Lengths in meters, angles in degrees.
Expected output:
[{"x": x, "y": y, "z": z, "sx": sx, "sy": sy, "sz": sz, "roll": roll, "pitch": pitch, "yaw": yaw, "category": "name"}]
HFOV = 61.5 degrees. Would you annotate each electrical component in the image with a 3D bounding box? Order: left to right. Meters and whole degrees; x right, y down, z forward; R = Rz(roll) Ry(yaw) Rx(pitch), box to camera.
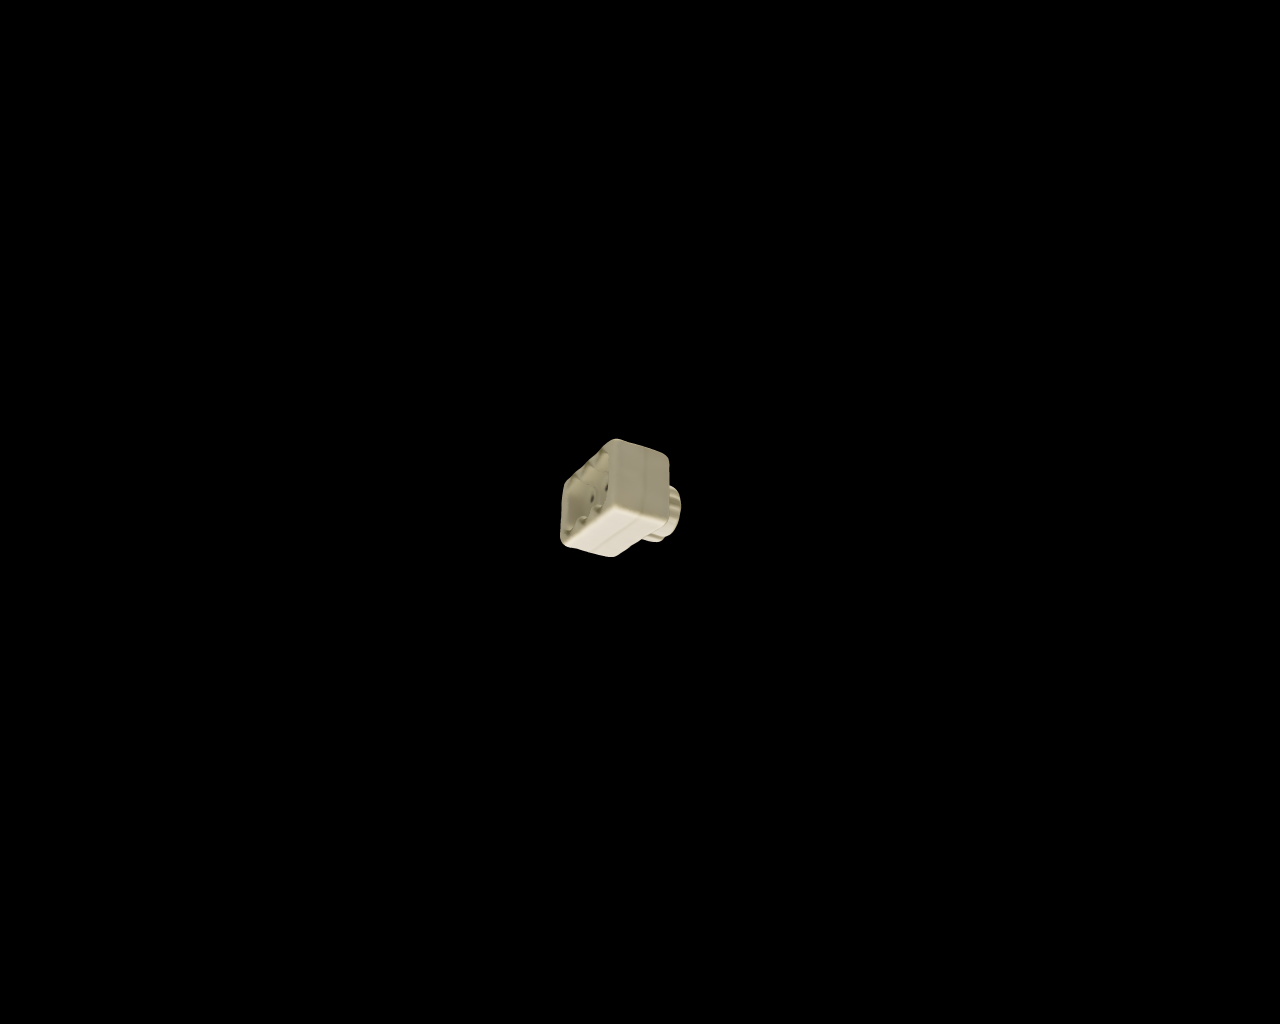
[{"x": 0.001, "y": -0.003, "z": 0.650, "sx": 0.077, "sy": 0.047, "sz": 0.065, "roll": 15, "pitch": -31, "yaw": -28, "category": "electrical component"}]
